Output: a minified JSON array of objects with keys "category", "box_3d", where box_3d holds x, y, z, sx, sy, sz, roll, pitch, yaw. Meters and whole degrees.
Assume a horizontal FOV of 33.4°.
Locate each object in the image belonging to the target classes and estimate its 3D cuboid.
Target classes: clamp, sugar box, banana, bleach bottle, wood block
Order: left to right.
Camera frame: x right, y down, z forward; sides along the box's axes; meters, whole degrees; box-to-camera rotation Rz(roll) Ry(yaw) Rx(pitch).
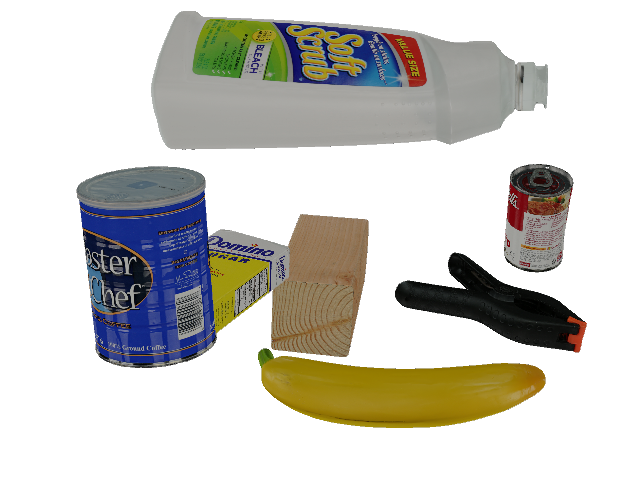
[{"category":"sugar box","box_3d":[-0.114,0.044,1.117,0.093,0.048,0.176,15,31,24]},{"category":"wood block","box_3d":[0.003,0.048,1.272,0.091,0.090,0.206,5,23,5]},{"category":"bleach bottle","box_3d":[0.022,-0.106,0.706,0.251,0.068,0.102,1,45,10]},{"category":"banana","box_3d":[0.042,0.092,0.687,0.198,0.037,0.069,4,32,17]},{"category":"clamp","box_3d":[0.167,0.056,0.997,0.172,0.039,0.120,20,31,20]}]

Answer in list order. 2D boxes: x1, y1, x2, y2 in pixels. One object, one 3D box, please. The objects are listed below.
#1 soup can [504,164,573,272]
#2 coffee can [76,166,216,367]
[{"category":"soup can","box_3d":[0.241,-0.025,1.185,0.068,0.102,0.068,-1,33,0]},{"category":"coffee can","box_3d":[-0.141,0.020,0.877,0.103,0.140,0.103,-2,19,1]}]
